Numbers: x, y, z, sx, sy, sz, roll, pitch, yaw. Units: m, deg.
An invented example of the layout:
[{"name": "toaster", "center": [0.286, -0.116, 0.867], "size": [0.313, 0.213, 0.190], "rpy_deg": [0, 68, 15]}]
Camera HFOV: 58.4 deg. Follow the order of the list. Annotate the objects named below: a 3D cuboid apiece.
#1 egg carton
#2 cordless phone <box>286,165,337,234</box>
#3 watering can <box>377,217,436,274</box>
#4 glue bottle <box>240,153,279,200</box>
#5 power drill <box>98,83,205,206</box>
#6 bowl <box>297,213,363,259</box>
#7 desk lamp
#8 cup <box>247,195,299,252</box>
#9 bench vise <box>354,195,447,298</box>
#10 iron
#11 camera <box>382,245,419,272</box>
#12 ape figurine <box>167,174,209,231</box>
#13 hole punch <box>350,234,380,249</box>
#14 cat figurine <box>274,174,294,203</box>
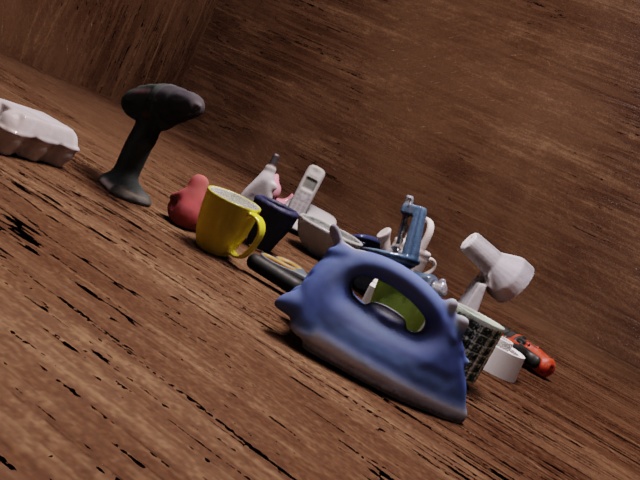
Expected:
[{"name": "egg carton", "center": [-0.464, -0.170, 0.906], "size": [0.107, 0.069, 0.151], "rpy_deg": [29, 8, 20]}, {"name": "cordless phone", "center": [-0.011, -0.094, 1.513], "size": [0.147, 0.185, 0.094], "rpy_deg": [26, 7, -5]}, {"name": "watering can", "center": [0.220, 0.028, 1.428], "size": [0.174, 0.194, 0.100], "rpy_deg": [20, 9, -41]}, {"name": "glue bottle", "center": [-0.128, -0.107, 1.242], "size": [0.078, 0.173, 0.037], "rpy_deg": [25, 7, -9]}, {"name": "power drill", "center": [-0.290, -0.171, 0.972], "size": [0.076, 0.208, 0.228], "rpy_deg": [19, 10, -45]}, {"name": "bowl", "center": [0.012, 0.005, 1.335], "size": [0.167, 0.075, 0.167], "rpy_deg": [26, 7, -3]}, {"name": "desk lamp", "center": [0.385, 0.104, 1.397], "size": [0.203, 0.213, 0.118], "rpy_deg": [26, 7, -5]}, {"name": "cup", "center": [-0.096, -0.028, 1.100], "size": [0.091, 0.095, 0.118], "rpy_deg": [28, 7, 11]}, {"name": "bench vise", "center": [0.178, 0.034, 1.134], "size": [0.206, 0.220, 0.122], "rpy_deg": [29, 8, 23]}, {"name": "iron", "center": [0.085, 0.094, 0.679], "size": [0.258, 0.141, 0.119], "rpy_deg": [27, 7, 6]}, {"name": "camera", "center": [0.186, 0.081, 1.304], "size": [0.136, 0.101, 0.143], "rpy_deg": [27, 7, 7]}, {"name": "ape figurine", "center": [-0.214, -0.067, 0.968], "size": [0.078, 0.092, 0.076], "rpy_deg": [27, 7, 3]}, {"name": "hole punch", "center": [0.098, 0.019, 1.471], "size": [0.109, 0.091, 0.100], "rpy_deg": [21, 9, -37]}, {"name": "cat figurine", "center": [-0.126, -0.120, 1.566], "size": [0.128, 0.118, 0.067], "rpy_deg": [20, 9, -40]}]
